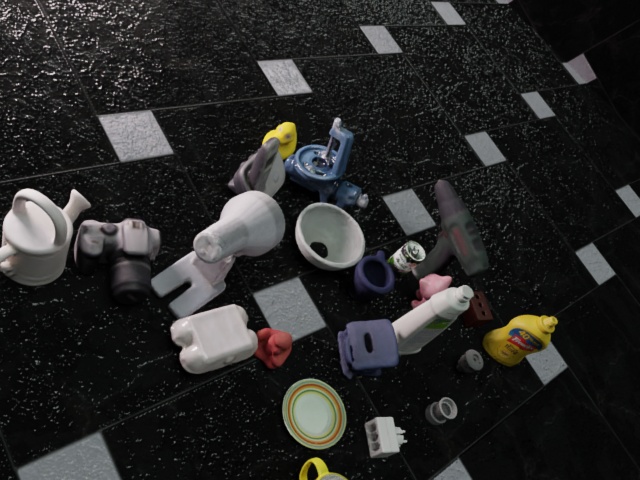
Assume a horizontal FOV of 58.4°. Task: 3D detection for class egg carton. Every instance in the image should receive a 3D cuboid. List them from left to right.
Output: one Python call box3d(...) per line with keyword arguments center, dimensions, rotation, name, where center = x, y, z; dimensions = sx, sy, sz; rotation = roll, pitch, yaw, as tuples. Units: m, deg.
box3d(center=(-0.188, 0.179, 1.031), dimensions=(0.151, 0.069, 0.107), rotation=(-14, 68, -37), name="egg carton")

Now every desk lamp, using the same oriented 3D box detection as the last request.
box3d(center=(-0.181, 0.023, 1.045), dimensions=(0.118, 0.213, 0.204), rotation=(46, 47, 4), name="desk lamp")

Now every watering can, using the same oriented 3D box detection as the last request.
box3d(center=(-0.448, -0.018, 0.921), dimensions=(0.101, 0.193, 0.173), rotation=(24, 50, -15), name="watering can")

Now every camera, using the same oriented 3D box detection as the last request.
box3d(center=(-0.349, 0.036, 1.008), dimensions=(0.144, 0.100, 0.136), rotation=(4, 57, -29), name="camera")

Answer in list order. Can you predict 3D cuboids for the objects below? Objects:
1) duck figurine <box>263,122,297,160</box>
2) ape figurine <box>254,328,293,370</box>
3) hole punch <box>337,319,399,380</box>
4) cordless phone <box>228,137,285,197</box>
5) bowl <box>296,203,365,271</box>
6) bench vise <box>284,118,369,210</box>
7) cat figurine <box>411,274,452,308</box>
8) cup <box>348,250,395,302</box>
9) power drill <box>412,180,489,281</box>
box3d(center=(-0.085, -0.249, 1.377), dimensions=(0.077, 0.086, 0.105), rotation=(43, 47, 1), name="duck figurine")
box3d(center=(-0.081, 0.197, 1.069), dimensions=(0.076, 0.092, 0.077), rotation=(5, 57, -29), name="ape figurine")
box3d(center=(0.097, 0.220, 1.165), dimensions=(0.101, 0.091, 0.108), rotation=(9, 55, -27), name="hole punch")
box3d(center=(-0.110, -0.166, 1.238), dimensions=(0.094, 0.184, 0.148), rotation=(38, 47, -3), name="cordless phone")
box3d(center=(0.012, 0.005, 1.271), dimensions=(0.168, 0.074, 0.167), rotation=(16, 52, -22), name="bowl")
box3d(center=(0.041, -0.170, 1.311), dimensions=(0.208, 0.219, 0.121), rotation=(27, 49, -13), name="bench vise")
box3d(center=(0.272, 0.129, 1.317), dimensions=(0.128, 0.117, 0.067), rotation=(37, 47, -4), name="cat figurine")
box3d(center=(0.106, 0.084, 1.261), dimensions=(0.092, 0.094, 0.118), rotation=(29, 49, -12), name="cup")
box3d(center=(0.288, 0.003, 1.353), dimensions=(0.076, 0.208, 0.229), rotation=(-19, 70, -39), name="power drill")
